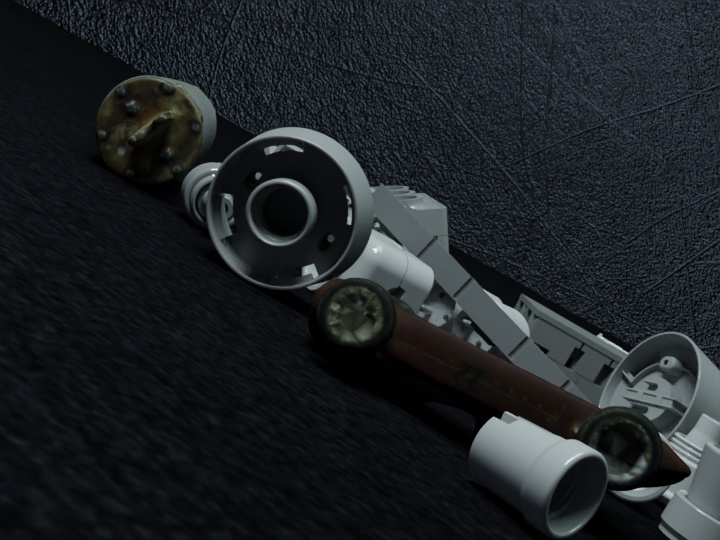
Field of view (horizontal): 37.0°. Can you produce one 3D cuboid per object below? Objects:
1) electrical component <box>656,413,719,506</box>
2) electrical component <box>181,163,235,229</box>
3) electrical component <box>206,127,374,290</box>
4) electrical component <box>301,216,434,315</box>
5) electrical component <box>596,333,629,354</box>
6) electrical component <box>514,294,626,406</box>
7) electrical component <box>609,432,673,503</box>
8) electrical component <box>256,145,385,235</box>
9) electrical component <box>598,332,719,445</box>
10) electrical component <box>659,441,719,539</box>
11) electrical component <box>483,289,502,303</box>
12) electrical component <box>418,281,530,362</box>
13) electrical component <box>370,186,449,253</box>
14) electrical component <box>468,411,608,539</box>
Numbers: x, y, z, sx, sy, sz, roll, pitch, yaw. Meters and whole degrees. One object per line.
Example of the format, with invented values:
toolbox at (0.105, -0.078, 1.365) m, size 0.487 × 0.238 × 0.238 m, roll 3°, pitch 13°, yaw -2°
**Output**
electrical component at (0.211, 0.122, 0.686) m, size 0.048 × 0.062 × 0.048 m, roll 29°, pitch 6°, yaw -3°
electrical component at (-0.097, -0.047, 0.723) m, size 0.043 × 0.043 × 0.062 m, roll 28°, pitch 7°, yaw -19°
electrical component at (-0.042, -0.035, 0.642) m, size 0.099 × 0.099 × 0.064 m, roll 30°, pitch 12°, yaw 3°
electrical component at (0.000, 0.000, 0.741) m, size 0.059 × 0.053 × 0.095 m, roll 27°, pitch 6°, yaw -28°
electrical component at (0.236, 0.107, 0.991) m, size 0.062 × 0.061 × 0.096 m, roll 32°, pitch -2°, yaw 24°
electrical component at (0.203, 0.097, 0.880) m, size 0.186 × 0.060 × 0.105 m, roll 30°, pitch 6°, yaw -1°
electrical component at (0.162, 0.112, 0.643) m, size 0.044 × 0.044 × 0.065 m, roll 31°, pitch 1°, yaw 9°
electrical component at (-0.033, -0.038, 0.828) m, size 0.121 × 0.079 × 0.063 m, roll 26°, pitch 36°, yaw -33°
electrical component at (0.212, 0.096, 0.757) m, size 0.064 × 0.099 × 0.099 m, roll 34°, pitch 3°, yaw -31°
electrical component at (0.196, 0.129, 0.590) m, size 0.045 × 0.055 × 0.045 m, roll 30°, pitch 6°, yaw -3°
electrical component at (0.118, 0.044, 1.010) m, size 0.062 × 0.043 × 0.043 m, roll 27°, pitch 6°, yaw -39°
electrical component at (0.077, 0.033, 0.847) m, size 0.138 × 0.052 × 0.074 m, roll 34°, pitch 7°, yaw 37°
electrical component at (0.025, -0.039, 0.980) m, size 0.089 × 0.061 × 0.150 m, roll -4°, pitch 9°, yaw -4°
electrical component at (0.074, 0.084, 0.451) m, size 0.040 × 0.040 × 0.046 m, roll 24°, pitch 2°, yaw -44°
